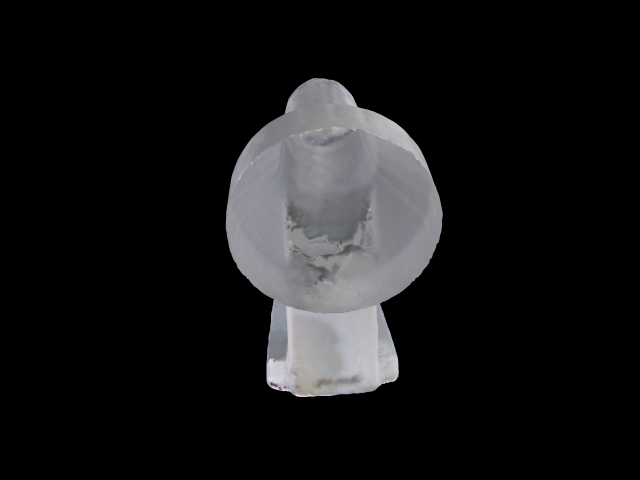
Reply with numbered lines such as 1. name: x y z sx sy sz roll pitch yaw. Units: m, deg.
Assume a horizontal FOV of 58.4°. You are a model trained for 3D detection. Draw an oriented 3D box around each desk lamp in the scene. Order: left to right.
1. desk lamp: 0.004 0.001 0.400 0.118 0.214 0.203 -1 19 -3
